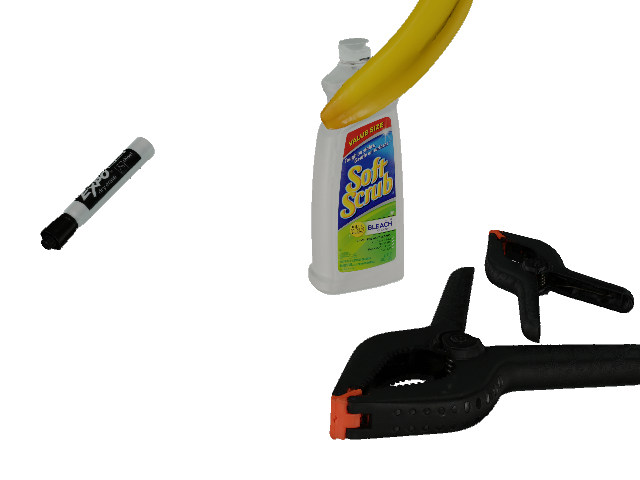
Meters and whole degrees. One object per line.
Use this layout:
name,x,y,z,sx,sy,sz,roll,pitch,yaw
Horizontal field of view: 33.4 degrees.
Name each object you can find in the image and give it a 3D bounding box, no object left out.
bleach bottle,0.032,-0.076,1.077,0.102,0.251,0.068,-11,23,-17
banana,0.070,-0.158,0.803,0.070,0.197,0.037,3,-35,46
clamp,0.082,0.072,0.672,0.209,0.036,0.165,-14,27,-31
marker,-0.169,-0.035,0.809,0.020,0.020,0.121,0,40,43
clamp,0.229,0.038,1.071,0.120,0.039,0.171,-6,34,-15
